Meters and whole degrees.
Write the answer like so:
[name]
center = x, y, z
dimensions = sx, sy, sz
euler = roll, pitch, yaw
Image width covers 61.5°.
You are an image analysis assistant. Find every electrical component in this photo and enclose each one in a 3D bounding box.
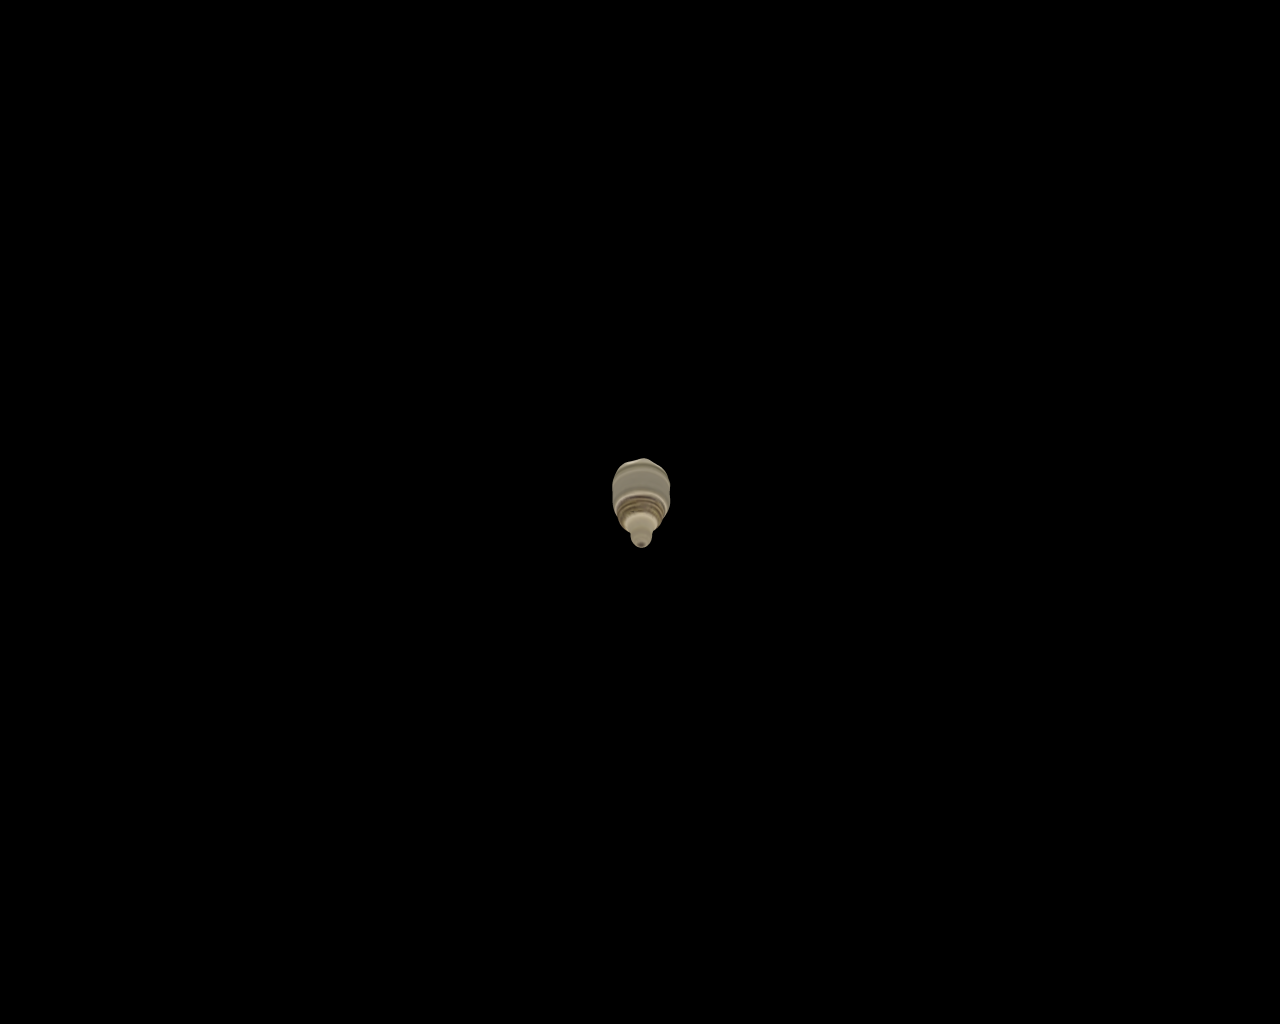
[electrical component]
center = 0.001, -0.003, 0.650
dimensions = 0.035, 0.061, 0.035
euler = 0, -43, 0
